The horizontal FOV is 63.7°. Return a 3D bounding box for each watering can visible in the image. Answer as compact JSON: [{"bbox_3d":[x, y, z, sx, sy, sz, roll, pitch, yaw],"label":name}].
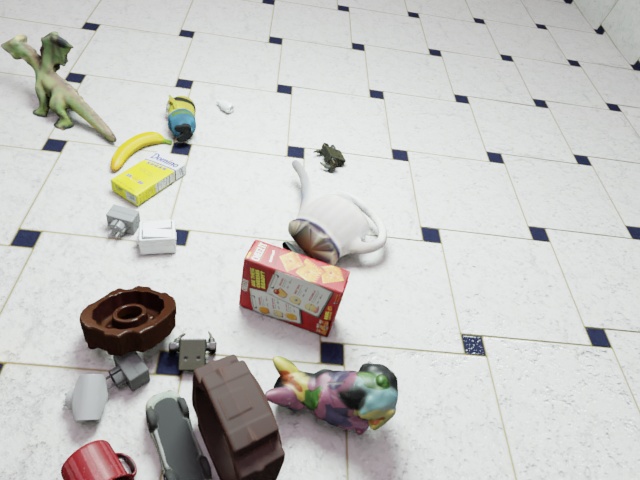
[{"bbox_3d":[0.004,-0.066,1.313,0.350,0.101,0.228,36,51,19],"label":"watering can"}]

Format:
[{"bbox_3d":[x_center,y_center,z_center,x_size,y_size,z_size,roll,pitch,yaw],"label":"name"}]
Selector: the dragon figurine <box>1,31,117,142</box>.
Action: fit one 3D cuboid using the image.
[{"bbox_3d":[-0.717,-0.447,1.424,0.412,0.237,0.124,27,43,15],"label":"dragon figurine"}]
